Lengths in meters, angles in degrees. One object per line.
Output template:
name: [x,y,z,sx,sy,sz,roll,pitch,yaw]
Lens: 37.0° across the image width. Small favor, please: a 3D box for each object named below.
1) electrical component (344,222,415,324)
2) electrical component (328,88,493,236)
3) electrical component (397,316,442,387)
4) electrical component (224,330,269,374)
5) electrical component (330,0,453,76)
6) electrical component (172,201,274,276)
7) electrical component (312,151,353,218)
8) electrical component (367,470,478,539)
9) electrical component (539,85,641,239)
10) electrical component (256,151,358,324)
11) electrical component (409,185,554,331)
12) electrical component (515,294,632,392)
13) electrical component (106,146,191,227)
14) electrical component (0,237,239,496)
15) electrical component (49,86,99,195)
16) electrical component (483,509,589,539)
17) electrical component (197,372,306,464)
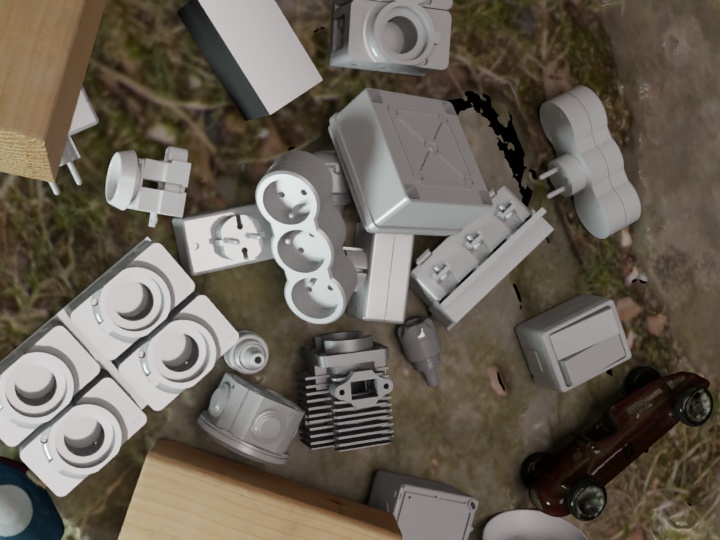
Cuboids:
electrical component: [0.000,0.000,0.923,0.076,0.047,0.083,6,92,-20]
electrical component: [0.042,-0.087,0.888,0.109,0.056,0.108,0,62,-44]
electrical component: [0.057,0.074,0.956,0.035,0.035,0.061,-23,104,-17]
electrical component: [-0.092,0.070,0.888,0.035,0.061,0.035,-2,95,-19]
electrical component: [0.030,-0.246,0.908,0.089,0.062,0.150,3,93,-20]
electrical component: [-0.100,-0.026,0.869,0.083,0.076,0.047,-13,99,-20]
electrical component: [-0.023,-0.069,0.913,0.048,0.048,0.062,-4,104,-19]
electrical component: [0.056,0.220,0.955,0.096,0.061,0.061,16,88,-26]
electrical component: [0.197,-0.091,0.983,0.074,0.052,0.138,-28,103,-15]
electrical component: [-0.037,-0.033,0.868,0.052,0.073,0.138,-4,119,19]
electrical component: [0.102,-0.013,0.949,0.121,0.078,0.063,-43,84,-12]
electrical component: [0.204,0.064,0.993,0.096,0.061,0.061,-24,102,-16]
electrical component: [-0.170,-0.069,0.859,0.055,0.048,0.066,9,91,-28]
electrical component: [-0.201,0.075,0.851,0.186,0.060,0.105,-42,106,-12]
electrical component: [-0.241,-0.096,0.831,0.083,0.047,0.075,-27,102,-16]
electrical component: [0.162,0.266,0.976,0.099,0.099,0.064,-7,103,-19]
electrical component: [-0.088,0.122,0.882,0.080,0.080,0.051,27,88,-19]
